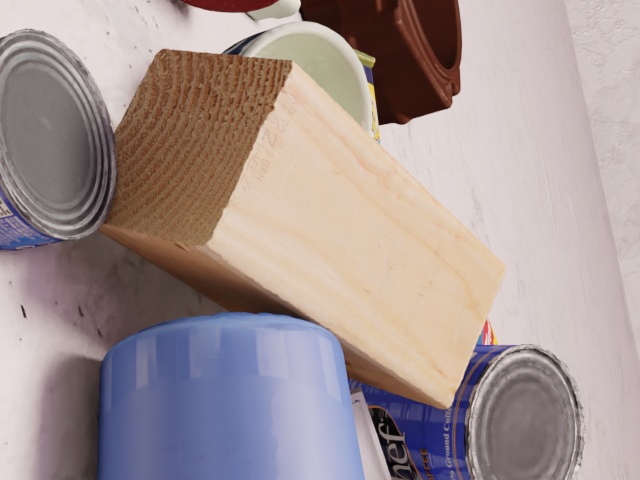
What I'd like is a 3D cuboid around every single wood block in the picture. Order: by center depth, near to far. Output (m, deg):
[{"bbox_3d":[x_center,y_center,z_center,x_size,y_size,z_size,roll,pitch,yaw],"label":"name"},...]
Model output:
[{"bbox_3d":[-0.004,0.001,0.525,0.205,0.091,0.090,38,71,-46],"label":"wood block"}]

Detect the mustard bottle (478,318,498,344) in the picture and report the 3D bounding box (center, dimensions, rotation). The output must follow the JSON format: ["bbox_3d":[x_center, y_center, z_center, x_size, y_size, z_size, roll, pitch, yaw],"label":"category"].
[{"bbox_3d":[0.129,0.088,0.963,0.096,0.058,0.191,-74,146,-51],"label":"mustard bottle"}]

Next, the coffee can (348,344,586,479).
[{"bbox_3d":[0.075,0.114,0.656,0.102,0.141,0.103,4,84,-39],"label":"coffee can"}]

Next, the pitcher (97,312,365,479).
[{"bbox_3d":[-0.032,0.162,0.445,0.144,0.149,0.243,12,63,-39],"label":"pitcher"}]

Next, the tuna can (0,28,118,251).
[{"bbox_3d":[-0.119,-0.039,0.430,0.086,0.034,0.086,-11,90,-69],"label":"tuna can"}]

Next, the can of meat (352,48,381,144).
[{"bbox_3d":[0.005,-0.085,0.738,0.102,0.058,0.084,-3,85,-68],"label":"can of meat"}]

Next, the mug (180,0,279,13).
[{"bbox_3d":[-0.054,-0.186,0.588,0.117,0.093,0.081,57,34,-66],"label":"mug"}]
